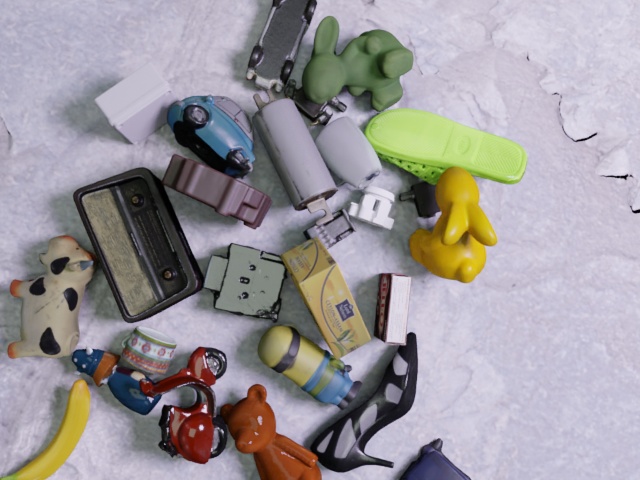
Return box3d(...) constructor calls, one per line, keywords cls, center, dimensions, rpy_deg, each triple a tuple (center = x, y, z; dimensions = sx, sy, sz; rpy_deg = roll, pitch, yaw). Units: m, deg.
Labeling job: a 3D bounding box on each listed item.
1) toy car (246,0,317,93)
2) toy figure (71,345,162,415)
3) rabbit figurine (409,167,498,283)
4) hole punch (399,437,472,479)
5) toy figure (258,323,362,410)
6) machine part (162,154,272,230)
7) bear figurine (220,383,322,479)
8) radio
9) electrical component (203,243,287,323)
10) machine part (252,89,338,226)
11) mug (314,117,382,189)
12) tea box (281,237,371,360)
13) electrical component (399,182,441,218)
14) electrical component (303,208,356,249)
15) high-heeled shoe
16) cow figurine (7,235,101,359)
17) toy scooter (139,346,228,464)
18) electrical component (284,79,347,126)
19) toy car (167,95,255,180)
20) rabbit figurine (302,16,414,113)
box3d(cls="toy car", center=(-0.064, -0.348, 0.919), dimensions=(0.073, 0.056, 0.201), rpy_deg=(22, 87, -9))
box3d(cls="toy figure", center=(-0.330, 0.222, 0.866), dimensions=(0.154, 0.058, 0.064), rpy_deg=(35, 79, 3))
box3d(cls="rabbit figurine", center=(0.212, -0.027, 0.855), dimensions=(0.122, 0.162, 0.173), rpy_deg=(1, 108, 2))
box3d(cls="hole punch", center=(0.194, 0.419, 0.882), dimensions=(0.116, 0.092, 0.142), rpy_deg=(39, 88, 2))
box3d(cls="toy figure", center=(-0.017, 0.204, 0.874), dimensions=(0.180, 0.089, 0.082), rpy_deg=(38, 80, 1))
box3d(cls="machine part", center=(-0.160, -0.073, 0.841), dimensions=(0.179, 0.179, 0.056), rpy_deg=(25, 89, -3))
box3d(cls="bear figurine", center=(-0.085, 0.339, 0.845), dimensions=(0.120, 0.132, 0.195), rpy_deg=(-35, 97, 22))
box3d(cls="radio", center=(-0.288, 0.006, 0.872), dimensions=(0.131, 0.073, 0.229), rpy_deg=(-24, 89, -5))
box3d(cls="electrical component", center=(-0.122, 0.068, 0.890), dimensions=(0.134, 0.058, 0.115), rpy_deg=(13, 84, -4))
box3d(cls="machine part", center=(-0.041, -0.137, 0.866), dimensions=(0.079, 0.079, 0.243), rpy_deg=(-26, 81, -5))
box3d(cls="mug", center=(0.043, -0.130, 0.893), dimensions=(0.107, 0.081, 0.109), rpy_deg=(51, 118, 18))
box3d(cls="tea box", center=(0.010, 0.091, 0.842), dimensions=(0.068, 0.098, 0.169), rpy_deg=(-27, 121, -6))
box3d(cls="electrical component", center=(0.187, -0.070, 0.938), dimensions=(0.094, 0.021, 0.063), rpy_deg=(-14, 88, -5))
box3d(cls="electrical component", center=(-0.002, -0.003, 0.896), dimensions=(0.119, 0.075, 0.047), rpy_deg=(-30, 91, -3))
box3d(cls="high-heeled shoe", center=(0.078, 0.265, 0.902), dimensions=(0.145, 0.086, 0.248), rpy_deg=(8, 68, 24))
box3d(cls="cow figurine", center=(-0.414, 0.089, 0.854), dimensions=(0.127, 0.085, 0.194), rpy_deg=(1, 84, 2))
box3d(cls="toy scooter", center=(-0.215, 0.260, 0.838), dimensions=(0.135, 0.075, 0.183), rpy_deg=(3, 84, -34))
box3d(cls="electrical component", center=(-0.013, -0.238, 0.920), dimensions=(0.102, 0.045, 0.078), rpy_deg=(45, 86, -1))
box3d(cls="toy car", center=(-0.163, -0.180, 0.880), dimensions=(0.161, 0.109, 0.103), rpy_deg=(39, 68, -10))
box3d(cls="rabbit figurine", center=(0.043, -0.289, 0.881), dimensions=(0.170, 0.121, 0.159), rpy_deg=(-22, 74, -18))
